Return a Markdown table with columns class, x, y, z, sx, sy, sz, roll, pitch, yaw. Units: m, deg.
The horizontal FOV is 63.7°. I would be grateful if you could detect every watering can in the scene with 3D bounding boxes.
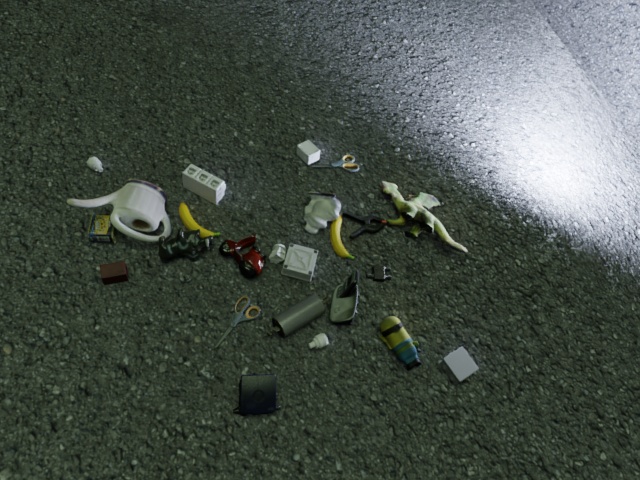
| class | x | y | z | sx | sy | sz | roll | pitch | yaw |
| --- | --- | --- | --- | --- | --- | --- | --- | --- | --- |
| watering can | -0.663 | -0.123 | 1.771 | 0.345 | 0.230 | 0.102 | 28 | -46 | -26 |

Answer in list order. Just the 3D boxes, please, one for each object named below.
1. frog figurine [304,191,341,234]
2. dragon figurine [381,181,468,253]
| class | x | y | z | sx | sy | sz | roll | pitch | yaw |
| --- | --- | --- | --- | --- | --- | --- | --- | --- | --- |
| frog figurine | 0.006 | -0.098 | 1.946 | 0.137 | 0.159 | 0.122 | 9 | 0 | 9 |
| dragon figurine | 0.411 | -0.110 | 2.026 | 0.411 | 0.119 | 0.248 | 29 | 48 | 7 |
